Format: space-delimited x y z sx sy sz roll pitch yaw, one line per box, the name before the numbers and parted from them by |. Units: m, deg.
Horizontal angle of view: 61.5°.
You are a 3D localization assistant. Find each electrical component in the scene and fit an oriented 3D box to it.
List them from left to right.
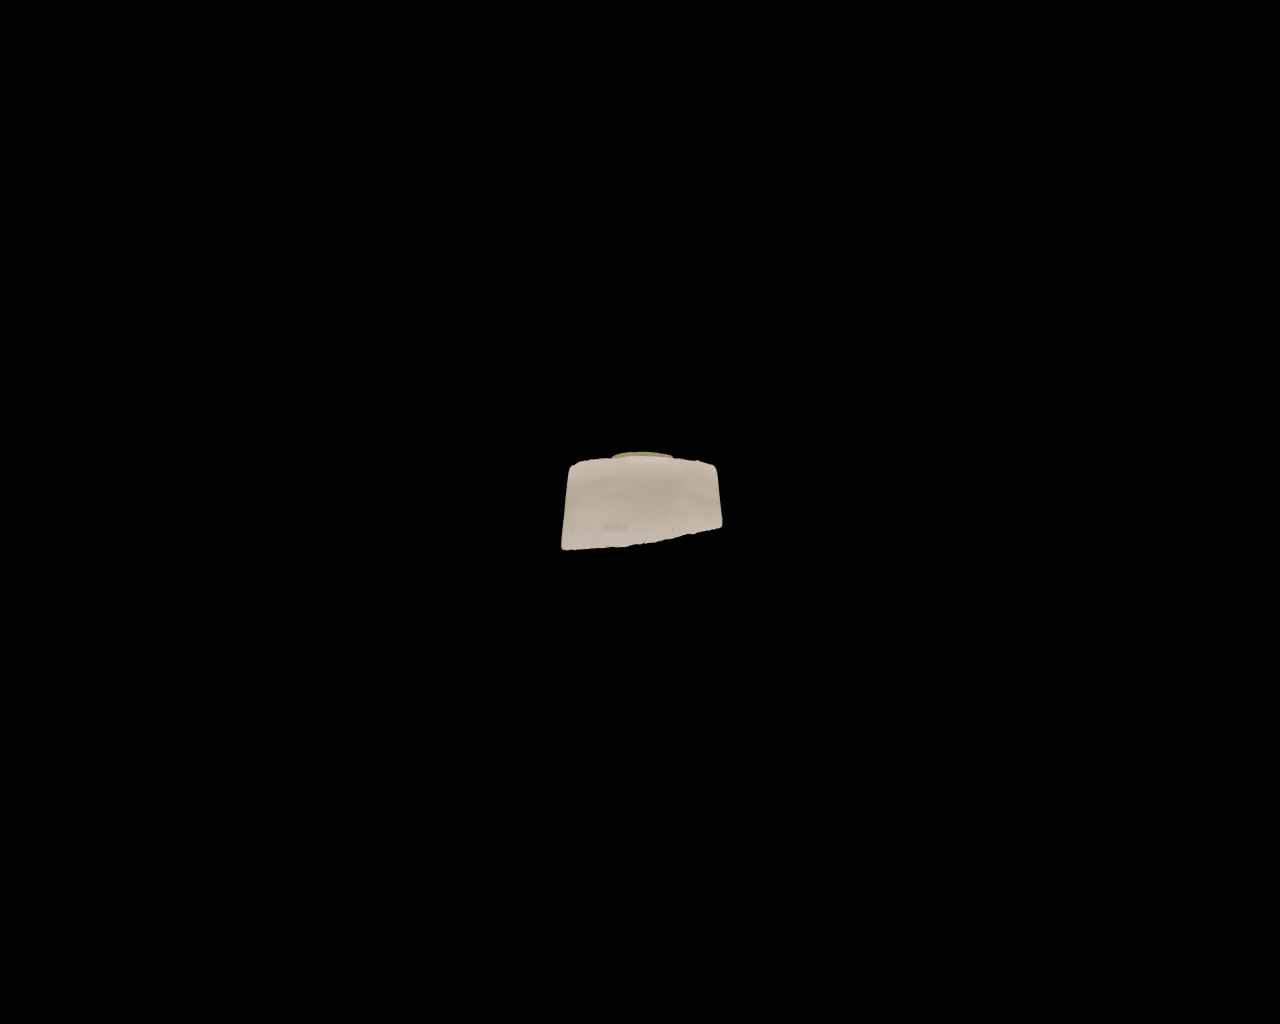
electrical component | 0.001 -0.003 0.650 0.099 0.064 0.099 0 -7 0
